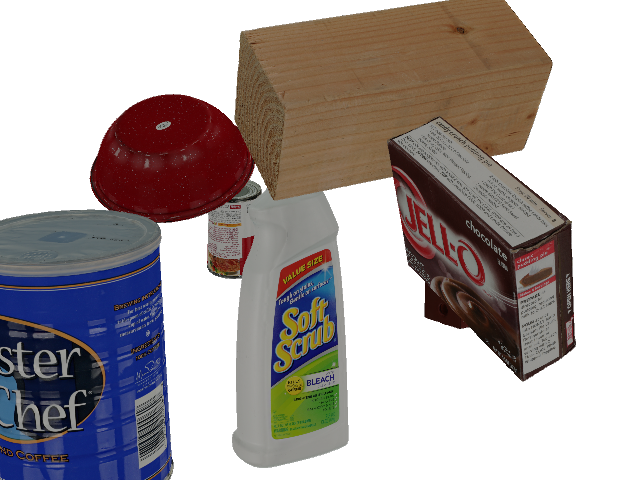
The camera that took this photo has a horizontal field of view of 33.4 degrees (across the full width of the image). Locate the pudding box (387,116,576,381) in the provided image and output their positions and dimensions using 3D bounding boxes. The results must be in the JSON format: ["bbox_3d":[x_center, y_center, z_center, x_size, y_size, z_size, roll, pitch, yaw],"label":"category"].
[{"bbox_3d":[0.081,0.002,0.541,0.039,0.090,0.114,-29,43,-15],"label":"pudding box"}]

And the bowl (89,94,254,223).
[{"bbox_3d":[-0.145,-0.090,1.014,0.162,0.055,0.162,-4,45,3],"label":"bowl"}]

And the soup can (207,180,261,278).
[{"bbox_3d":[-0.102,-0.015,1.268,0.068,0.102,0.068,0,25,0],"label":"soup can"}]

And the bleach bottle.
[{"bbox_3d":[-0.030,0.057,0.898,0.102,0.251,0.068,-9,14,-26],"label":"bleach bottle"}]

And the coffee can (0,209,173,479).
[{"bbox_3d":[-0.134,0.063,0.575,0.103,0.140,0.103,-1,16,0],"label":"coffee can"}]

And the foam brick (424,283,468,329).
[{"bbox_3d":[0.143,0.045,1.096,0.051,0.078,0.053,-14,20,-40],"label":"foam brick"}]

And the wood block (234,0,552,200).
[{"bbox_3d":[0.050,-0.108,0.781,0.205,0.091,0.090,-12,-38,-18],"label":"wood block"}]
